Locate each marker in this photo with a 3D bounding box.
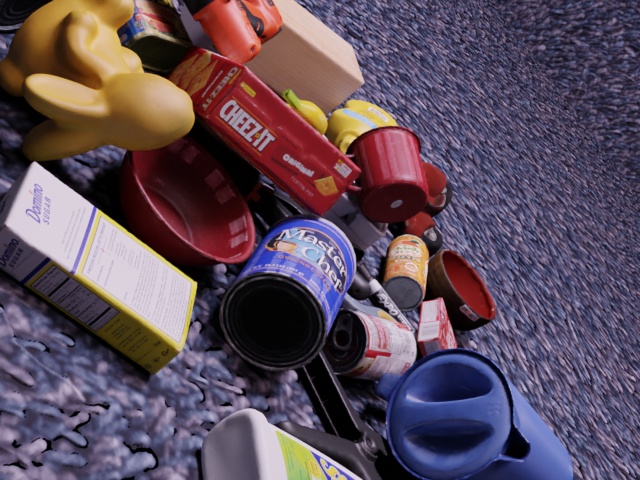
[{"bbox_3d":[0.078,0.077,1.276,0.121,0.020,0.020,53,25,2],"label":"marker"}]

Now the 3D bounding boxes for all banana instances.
[{"bbox_3d":[-0.025,-0.148,1.284,0.069,0.037,0.198,55,-7,-6],"label":"banana"}]

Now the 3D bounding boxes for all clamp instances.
[{"bbox_3d":[0.032,0.193,1.018,0.210,0.036,0.164,45,24,-20],"label":"clamp"},{"bbox_3d":[-0.008,0.001,1.188,0.171,0.039,0.120,33,12,-23],"label":"clamp"}]

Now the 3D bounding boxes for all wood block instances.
[{"bbox_3d":[-0.048,-0.258,1.421,0.205,0.091,0.090,31,32,-39],"label":"wood block"}]

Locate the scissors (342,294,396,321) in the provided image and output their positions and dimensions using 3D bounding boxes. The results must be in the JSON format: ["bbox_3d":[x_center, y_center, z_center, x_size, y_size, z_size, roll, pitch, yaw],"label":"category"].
[{"bbox_3d":[0.038,0.069,1.223,0.202,0.016,0.096,48,18,3],"label":"scissors"}]

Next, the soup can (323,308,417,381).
[{"bbox_3d":[0.049,0.112,1.119,0.102,0.069,0.068,18,42,-52],"label":"soup can"}]

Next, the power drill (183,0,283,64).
[{"bbox_3d":[-0.113,-0.287,1.221,0.184,0.057,0.187,61,16,-5],"label":"power drill"}]

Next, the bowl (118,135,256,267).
[{"bbox_3d":[-0.136,-0.032,1.005,0.162,0.055,0.162,40,28,-26],"label":"bowl"}]

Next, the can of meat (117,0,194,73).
[{"bbox_3d":[-0.194,-0.238,1.181,0.101,0.058,0.084,5,55,-58],"label":"can of meat"}]

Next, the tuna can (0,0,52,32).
[{"bbox_3d":[-0.278,-0.230,0.987,0.034,0.086,0.086,58,25,7],"label":"tuna can"}]

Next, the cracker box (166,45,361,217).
[{"bbox_3d":[-0.070,-0.118,1.121,0.164,0.072,0.214,40,0,-26],"label":"cracker box"}]

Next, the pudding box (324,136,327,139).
[{"bbox_3d":[0.010,-0.080,1.346,0.113,0.039,0.090,49,23,-12],"label":"pudding box"}]

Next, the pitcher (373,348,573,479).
[{"bbox_3d":[0.168,0.210,1.109,0.242,0.145,0.149,42,27,-50],"label":"pitcher"}]

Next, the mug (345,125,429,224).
[{"bbox_3d":[0.070,-0.075,1.250,0.117,0.093,0.081,4,51,-19],"label":"mug"}]

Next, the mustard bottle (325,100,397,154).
[{"bbox_3d":[0.055,-0.142,1.458,0.096,0.058,0.191,36,19,2],"label":"mustard bottle"}]

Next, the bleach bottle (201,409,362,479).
[{"bbox_3d":[0.011,0.231,0.905,0.250,0.068,0.102,33,31,-40],"label":"bleach bottle"}]

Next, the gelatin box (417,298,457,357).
[{"bbox_3d":[0.142,0.123,1.281,0.089,0.030,0.073,-73,147,-60],"label":"gelatin box"}]

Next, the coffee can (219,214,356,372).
[{"bbox_3d":[-0.028,0.048,1.030,0.103,0.103,0.140,48,25,-9],"label":"coffee can"}]

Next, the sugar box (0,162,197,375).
[{"bbox_3d":[-0.183,0.024,0.863,0.176,0.048,0.093,38,28,-22],"label":"sugar box"}]
